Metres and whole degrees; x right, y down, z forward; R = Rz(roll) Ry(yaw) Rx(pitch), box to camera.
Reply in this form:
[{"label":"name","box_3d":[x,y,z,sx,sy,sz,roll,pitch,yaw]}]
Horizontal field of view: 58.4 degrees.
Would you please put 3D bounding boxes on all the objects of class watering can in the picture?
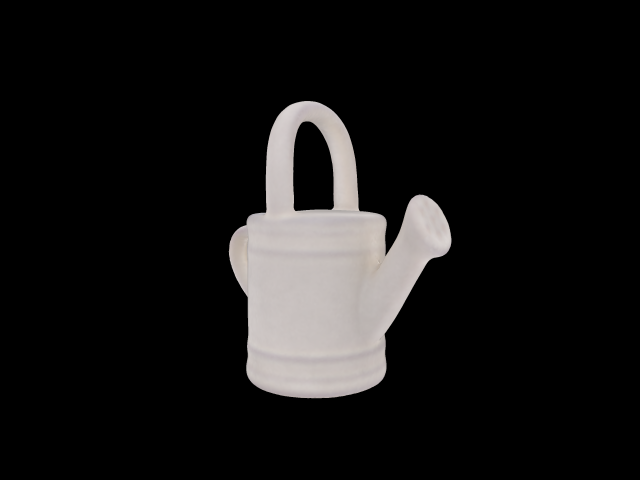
[{"label":"watering can","box_3d":[0.005,0.001,0.402,0.172,0.194,0.101,1,5,15]}]
